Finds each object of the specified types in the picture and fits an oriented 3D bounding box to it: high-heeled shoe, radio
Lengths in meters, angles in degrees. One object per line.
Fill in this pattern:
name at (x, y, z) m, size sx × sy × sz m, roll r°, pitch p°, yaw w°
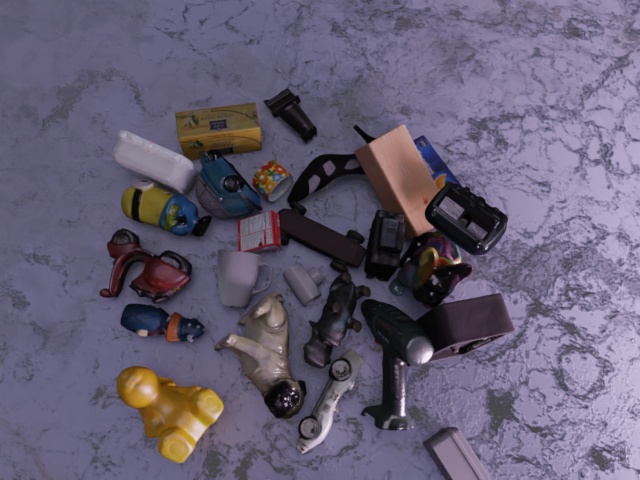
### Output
high-heeled shoe at (0.056, -0.131, 1.152) m, size 0.249 × 0.086 × 0.145 m, roll -45°, pitch 108°, yaw 0°
radio at (0.237, 0.164, 0.956) m, size 0.131 × 0.229 × 0.073 m, roll -9°, pitch 71°, yaw -12°

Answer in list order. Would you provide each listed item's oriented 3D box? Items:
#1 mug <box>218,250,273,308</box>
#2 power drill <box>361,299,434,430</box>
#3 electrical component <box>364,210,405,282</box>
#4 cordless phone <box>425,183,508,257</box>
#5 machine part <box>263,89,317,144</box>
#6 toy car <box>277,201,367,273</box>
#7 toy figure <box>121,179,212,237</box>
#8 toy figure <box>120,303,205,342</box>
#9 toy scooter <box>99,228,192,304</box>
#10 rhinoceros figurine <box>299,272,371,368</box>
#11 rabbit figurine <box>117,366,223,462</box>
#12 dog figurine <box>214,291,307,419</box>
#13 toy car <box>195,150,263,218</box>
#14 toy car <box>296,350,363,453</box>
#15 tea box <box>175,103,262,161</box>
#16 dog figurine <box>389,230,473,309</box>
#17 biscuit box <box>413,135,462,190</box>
mug at (-0.149, 0.080, 1.045) m, size 0.110 × 0.081 × 0.107 m, roll 8°, pitch 81°, yaw -6°
power drill at (0.125, 0.221, 0.970) m, size 0.086 × 0.232 × 0.207 m, roll 9°, pitch 90°, yaw -19°
electrical component at (0.127, 0.008, 1.055) m, size 0.058 × 0.134 × 0.115 m, roll 8°, pitch 68°, yaw -1°
cordless phone at (0.302, -0.056, 1.052) m, size 0.147 × 0.088 × 0.184 m, roll 39°, pitch 32°, yaw 15°
machine part at (-0.059, -0.277, 1.200) m, size 0.084 × 0.039 × 0.139 m, roll -31°, pitch 73°, yaw -20°
toy car at (-0.002, -0.003, 1.094) m, size 0.202 × 0.053 × 0.089 m, roll 26°, pitch 76°, yaw 10°
toy figure at (-0.312, -0.058, 1.081) m, size 0.180 × 0.082 × 0.089 m, roll 28°, pitch 69°, yaw 4°
toy figure at (-0.294, 0.158, 1.014) m, size 0.154 × 0.058 × 0.064 m, roll 15°, pitch 76°, yaw -3°
toy scooter at (-0.347, 0.068, 1.035) m, size 0.184 × 0.075 × 0.135 m, roll 24°, pitch 70°, yaw 9°
rhinoceros figurine at (0.023, 0.148, 1.013) m, size 0.073 × 0.112 × 0.190 m, roll 38°, pitch 55°, yaw -20°
rabbit figurine at (-0.270, 0.273, 0.920) m, size 0.173 × 0.162 × 0.122 m, roll 40°, pitch 73°, yaw -12°
dog figurine at (-0.077, 0.211, 0.998) m, size 0.190 × 0.121 × 0.172 m, roll 44°, pitch 76°, yaw -3°
toy car at (-0.201, -0.101, 1.094) m, size 0.103 × 0.109 × 0.162 m, roll -43°, pitch 68°, yaw 1°
toy car at (0.016, 0.292, 0.974) m, size 0.056 × 0.073 × 0.202 m, roll 28°, pitch 71°, yaw 7°
tea box at (-0.212, -0.229, 1.140) m, size 0.170 × 0.098 × 0.068 m, roll -11°, pitch 70°, yaw -6°
dog figurine at (0.218, 0.044, 1.003) m, size 0.108 × 0.219 × 0.191 m, roll 28°, pitch 71°, yaw 3°
biscuit box at (0.248, -0.124, 1.150) m, size 0.063 × 0.059 × 0.203 m, roll -29°, pitch 74°, yaw -13°
